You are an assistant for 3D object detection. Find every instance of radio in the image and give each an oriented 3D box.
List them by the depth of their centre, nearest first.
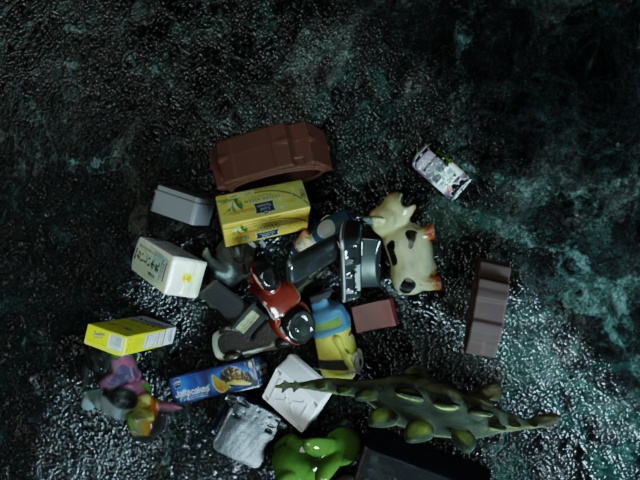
[{"bbox_3d":[0.181,0.416,0.951,0.230,0.131,0.073,14,91,16],"label":"radio"}]

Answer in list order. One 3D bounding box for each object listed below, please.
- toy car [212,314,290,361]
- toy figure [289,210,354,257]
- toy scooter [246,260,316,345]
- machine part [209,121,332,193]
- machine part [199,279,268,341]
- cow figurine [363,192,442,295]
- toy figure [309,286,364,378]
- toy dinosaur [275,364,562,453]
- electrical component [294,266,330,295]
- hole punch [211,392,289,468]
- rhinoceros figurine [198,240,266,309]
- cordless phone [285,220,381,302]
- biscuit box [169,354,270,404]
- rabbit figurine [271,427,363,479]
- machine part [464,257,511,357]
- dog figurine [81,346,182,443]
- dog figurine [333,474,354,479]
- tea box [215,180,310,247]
[{"bbox_3d":[-0.126,0.194,1.092,0.202,0.056,0.073,-17,76,14],"label":"toy car"},{"bbox_3d":[-0.002,-0.004,1.063,0.154,0.057,0.064,-31,41,15],"label":"toy figure"},{"bbox_3d":[-0.086,0.112,1.004,0.075,0.135,0.183,-38,109,-23],"label":"toy scooter"},{"bbox_3d":[-0.089,-0.148,1.016,0.201,0.201,0.087,-13,87,16],"label":"machine part"},{"bbox_3d":[-0.174,0.130,1.058,0.139,0.039,0.084,38,103,2],"label":"machine part"},{"bbox_3d":[0.154,0.006,1.003,0.127,0.085,0.194,-10,86,10],"label":"cow figurine"},{"bbox_3d":[0.024,0.184,1.035,0.089,0.082,0.180,-23,89,33],"label":"toy figure"},{"bbox_3d":[0.165,0.280,0.928,0.472,0.198,0.105,3,86,15],"label":"toy dinosaur"},{"bbox_3d":[-0.039,0.075,1.057,0.102,0.078,0.045,-41,71,22],"label":"electrical component"},{"bbox_3d":[-0.148,0.368,1.065,0.142,0.092,0.115,30,81,-9],"label":"hole punch"},{"bbox_3d":[-0.185,0.054,1.104,0.112,0.073,0.190,32,97,17],"label":"rhinoceros figurine"},{"bbox_3d":[0.019,0.058,0.971,0.089,0.184,0.146,31,135,41],"label":"cordless phone"},{"bbox_3d":[-0.208,0.288,1.107,0.203,0.062,0.059,-17,82,15],"label":"biscuit box"},{"bbox_3d":[-0.003,0.401,1.011,0.170,0.159,0.121,-28,70,-2],"label":"rabbit figurine"},{"bbox_3d":[0.285,0.114,0.915,0.056,0.179,0.179,10,91,14],"label":"machine part"},{"bbox_3d":[-0.384,0.307,1.106,0.219,0.108,0.191,6,93,35],"label":"dog figurine"},{"bbox_3d":[0.122,0.497,0.992,0.172,0.121,0.191,-24,60,-19],"label":"dog figurine"},{"bbox_3d":[-0.110,-0.051,1.035,0.170,0.098,0.068,-14,66,-10],"label":"tea box"}]
